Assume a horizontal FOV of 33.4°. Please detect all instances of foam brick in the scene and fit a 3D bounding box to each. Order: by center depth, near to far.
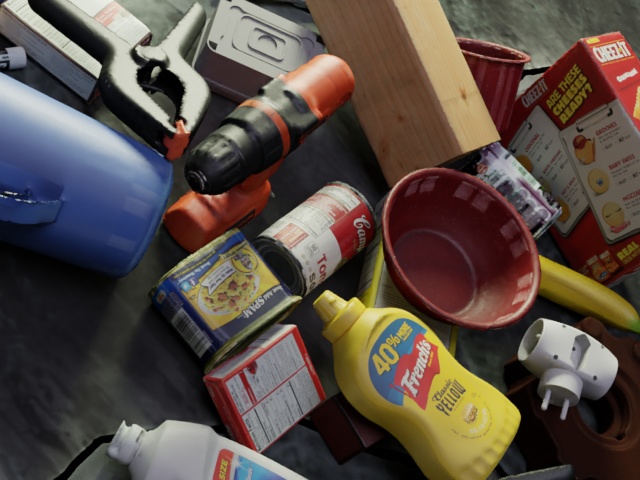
[{"bbox_3d":[0.042,0.145,0.904,0.078,0.053,0.051,-25,76,-35],"label":"foam brick"}]

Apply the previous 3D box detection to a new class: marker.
[{"bbox_3d":[-0.312,-0.149,0.910,0.120,0.020,0.020,-14,71,-31],"label":"marker"}]

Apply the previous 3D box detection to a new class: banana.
[{"bbox_3d":[0.236,0.042,1.051,0.198,0.069,0.037,25,87,-2],"label":"banana"}]

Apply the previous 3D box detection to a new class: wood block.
[{"bbox_3d":[0.080,-0.167,1.030,0.090,0.090,0.206,-23,88,-53],"label":"wood block"}]

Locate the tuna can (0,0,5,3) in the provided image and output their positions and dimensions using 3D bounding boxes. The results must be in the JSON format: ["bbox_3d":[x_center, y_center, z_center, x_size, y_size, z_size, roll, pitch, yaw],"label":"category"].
[{"bbox_3d":[-0.297,-0.258,0.967,0.086,0.034,0.086,12,59,-21],"label":"tuna can"}]

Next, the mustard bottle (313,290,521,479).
[{"bbox_3d":[0.069,0.112,0.865,0.191,0.058,0.096,43,53,0],"label":"mustard bottle"}]

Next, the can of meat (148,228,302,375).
[{"bbox_3d":[-0.080,0.050,0.894,0.101,0.058,0.084,-35,80,-36],"label":"can of meat"}]

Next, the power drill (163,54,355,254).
[{"bbox_3d":[-0.065,-0.058,0.879,0.057,0.188,0.184,48,52,3],"label":"power drill"}]

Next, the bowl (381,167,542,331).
[{"bbox_3d":[0.115,0.017,0.952,0.162,0.055,0.162,13,56,-21],"label":"bowl"}]

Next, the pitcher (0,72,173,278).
[{"bbox_3d":[-0.242,-0.056,0.824,0.242,0.145,0.149,23,60,-17],"label":"pitcher"}]

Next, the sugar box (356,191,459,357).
[{"bbox_3d":[0.084,0.045,0.985,0.093,0.048,0.176,24,52,-13],"label":"sugar box"}]

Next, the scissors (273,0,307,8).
[{"bbox_3d":[-0.012,-0.268,1.126,0.201,0.016,0.096,14,57,-19],"label":"scissors"}]

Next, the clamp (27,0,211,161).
[{"bbox_3d":[-0.157,-0.148,0.898,0.164,0.036,0.210,4,44,-25],"label":"clamp"}]

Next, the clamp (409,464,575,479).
[{"bbox_3d":[0.135,0.214,0.906,0.120,0.039,0.171,29,60,21],"label":"clamp"}]

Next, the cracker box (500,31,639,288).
[{"bbox_3d":[0.288,-0.075,1.077,0.071,0.164,0.214,-17,73,-35],"label":"cracker box"}]

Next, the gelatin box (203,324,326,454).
[{"bbox_3d":[-0.045,0.122,0.872,0.089,0.030,0.073,-35,111,-35],"label":"gelatin box"}]

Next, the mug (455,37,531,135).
[{"bbox_3d":[0.160,-0.161,1.103,0.093,0.081,0.117,8,21,-8],"label":"mug"}]

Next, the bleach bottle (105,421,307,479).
[{"bbox_3d":[-0.051,0.218,0.814,0.250,0.068,0.102,30,56,-5],"label":"bleach bottle"}]

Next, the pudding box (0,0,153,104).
[{"bbox_3d":[-0.222,-0.190,0.965,0.113,0.039,0.090,38,52,-1],"label":"pudding box"}]

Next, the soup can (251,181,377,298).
[{"bbox_3d":[-0.006,0.001,0.949,0.068,0.069,0.102,49,54,5],"label":"soup can"}]
